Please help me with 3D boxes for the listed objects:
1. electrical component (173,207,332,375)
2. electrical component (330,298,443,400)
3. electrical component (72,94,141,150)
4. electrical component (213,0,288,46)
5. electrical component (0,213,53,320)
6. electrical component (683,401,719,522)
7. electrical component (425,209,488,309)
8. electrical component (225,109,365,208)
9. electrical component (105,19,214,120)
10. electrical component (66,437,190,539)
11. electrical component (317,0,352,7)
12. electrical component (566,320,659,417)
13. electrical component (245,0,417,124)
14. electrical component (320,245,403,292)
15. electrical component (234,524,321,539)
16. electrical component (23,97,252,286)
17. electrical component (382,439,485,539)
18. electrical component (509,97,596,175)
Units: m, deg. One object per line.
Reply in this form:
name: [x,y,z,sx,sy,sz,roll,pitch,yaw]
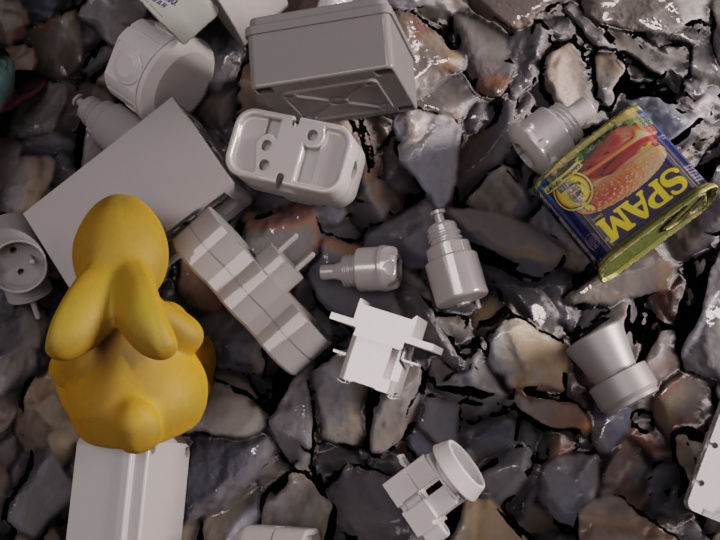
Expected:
electrical component: [-0.068,0.005,0.808,0.074,0.052,0.138,-42,92,2]
electrical component: [0.016,0.059,0.797,0.081,0.042,0.063,17,86,16]
electrical component: [-0.206,-0.119,0.884,0.078,0.040,0.040,37,89,18]
electrical component: [-0.099,-0.240,0.851,0.060,0.108,0.108,-35,74,-3]
electrical component: [-0.271,0.002,0.864,0.043,0.077,0.079,-19,115,-15]
electrical component: [0.256,0.126,0.720,0.050,0.056,0.089,20,84,16]
electrical component: [0.068,-0.007,0.798,0.040,0.040,0.078,-17,76,9]
electrical component: [-0.047,-0.084,0.830,0.095,0.059,0.053,13,83,15]
electrical component: [-0.160,-0.158,0.862,0.051,0.080,0.080,35,88,22]
electrical component: [-0.171,0.179,0.798,0.057,0.078,0.113,1,79,16]
electrical component: [-0.012,-0.225,0.859,0.043,0.043,0.081,16,83,15]
electrical component: [0.178,0.070,0.756,0.045,0.045,0.055,-30,74,6]
electrical component: [-0.018,-0.153,0.812,0.109,0.109,0.056,-7,80,12]
electrical component: [0.000,0.000,0.816,0.061,0.035,0.035,-4,78,15]
electrical component: [-0.065,0.233,0.774,0.059,0.054,0.095,1,79,13]
electrical component: [-0.173,-0.049,0.851,0.150,0.062,0.089,-37,73,4]
electrical component: [0.055,0.154,0.768,0.055,0.048,0.066,-39,73,11]
electrical component: [0.146,-0.103,0.798,0.062,0.048,0.048,-37,73,-3]
